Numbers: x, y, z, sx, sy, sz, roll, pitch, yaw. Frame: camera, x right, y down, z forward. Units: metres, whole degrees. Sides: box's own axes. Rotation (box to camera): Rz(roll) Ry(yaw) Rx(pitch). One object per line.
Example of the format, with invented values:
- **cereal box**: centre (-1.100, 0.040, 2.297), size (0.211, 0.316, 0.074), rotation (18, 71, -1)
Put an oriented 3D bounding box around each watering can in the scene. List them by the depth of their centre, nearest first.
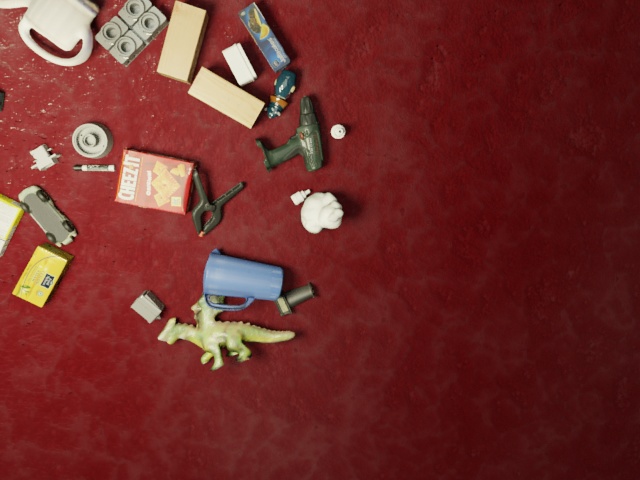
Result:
- **watering can**: centre (-0.773, -0.648, 1.452), size (0.347, 0.104, 0.224), rotation (38, 92, -1)

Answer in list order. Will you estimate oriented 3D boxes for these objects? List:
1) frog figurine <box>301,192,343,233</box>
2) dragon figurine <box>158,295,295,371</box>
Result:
- **frog figurine**: centre (0.005, -0.080, 1.595), size (0.122, 0.160, 0.137), rotation (41, 93, -11)
- **dragon figurine**: centre (-0.307, 0.267, 1.645), size (0.411, 0.122, 0.242), rotation (-19, 93, -5)
